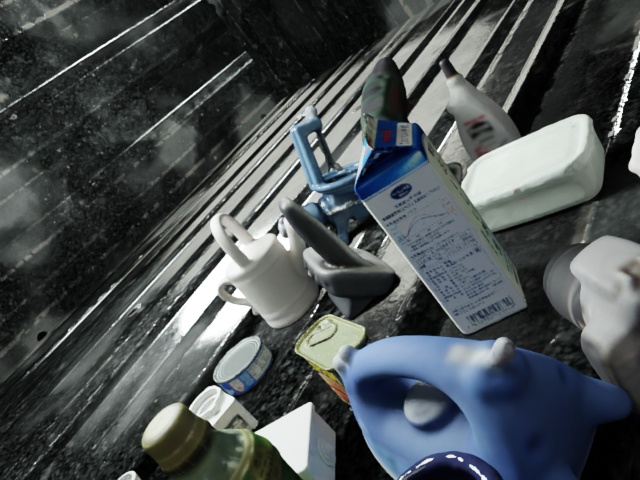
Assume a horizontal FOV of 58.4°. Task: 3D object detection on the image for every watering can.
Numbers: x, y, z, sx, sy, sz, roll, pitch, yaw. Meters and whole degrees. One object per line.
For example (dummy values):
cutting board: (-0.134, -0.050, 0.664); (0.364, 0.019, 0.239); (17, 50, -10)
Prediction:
watering can: (-0.091, 0.030, 0.881); (0.173, 0.194, 0.100); (-41, 20, -6)

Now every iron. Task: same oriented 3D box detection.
iron: (0.082, 0.123, 0.441); (0.257, 0.142, 0.119); (-12, 33, 52)

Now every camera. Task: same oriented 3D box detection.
camera: (0.237, 0.031, 0.426); (0.143, 0.101, 0.136); (-38, 19, 2)

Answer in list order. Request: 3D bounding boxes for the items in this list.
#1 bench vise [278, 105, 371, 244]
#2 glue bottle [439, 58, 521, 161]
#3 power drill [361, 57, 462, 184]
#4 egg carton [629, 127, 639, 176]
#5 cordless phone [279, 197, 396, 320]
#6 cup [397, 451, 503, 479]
bench vise: (0.006, -0.097, 0.951); (0.208, 0.220, 0.121); (-47, 21, -21)
glue bottle: (0.222, -0.191, 0.837); (0.078, 0.173, 0.037); (-25, 24, 34)
power drill: (0.133, -0.162, 0.881); (0.075, 0.209, 0.230); (-28, 22, 29)
egg carton: (0.372, -0.104, 0.531); (0.150, 0.069, 0.107); (-41, 19, -6)
cordless phone: (0.007, 0.003, 0.778); (0.094, 0.185, 0.147); (-41, 20, -6)
cup: (0.088, 0.199, 0.332); (0.091, 0.095, 0.118); (-27, 23, 30)
